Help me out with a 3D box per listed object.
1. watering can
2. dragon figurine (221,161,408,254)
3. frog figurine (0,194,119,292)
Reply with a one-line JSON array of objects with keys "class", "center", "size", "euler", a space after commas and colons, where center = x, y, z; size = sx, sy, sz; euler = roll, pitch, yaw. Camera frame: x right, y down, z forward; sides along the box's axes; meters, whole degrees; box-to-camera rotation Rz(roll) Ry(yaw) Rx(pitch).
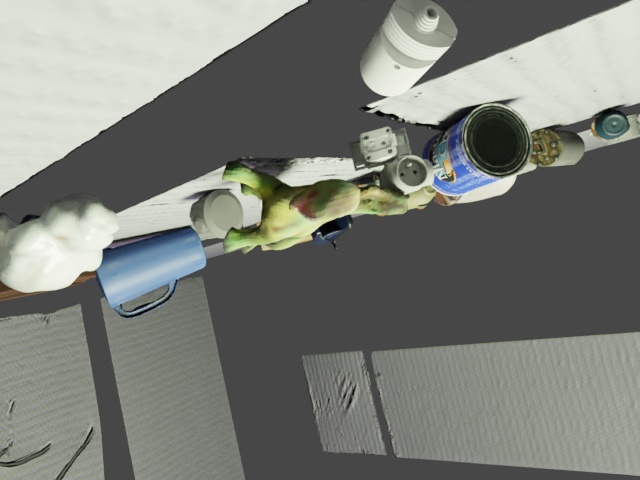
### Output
[{"class": "watering can", "center": [0.346, -0.141, 1.211], "size": [0.225, 0.104, 0.346], "euler": [-12, -179, -14]}, {"class": "dragon figurine", "center": [0.002, -0.037, 0.731], "size": [0.243, 0.122, 0.410], "euler": [1, 180, 10]}, {"class": "frog figurine", "center": [-0.319, 0.005, 0.647], "size": [0.159, 0.125, 0.135], "euler": [-2, 160, 14]}]
